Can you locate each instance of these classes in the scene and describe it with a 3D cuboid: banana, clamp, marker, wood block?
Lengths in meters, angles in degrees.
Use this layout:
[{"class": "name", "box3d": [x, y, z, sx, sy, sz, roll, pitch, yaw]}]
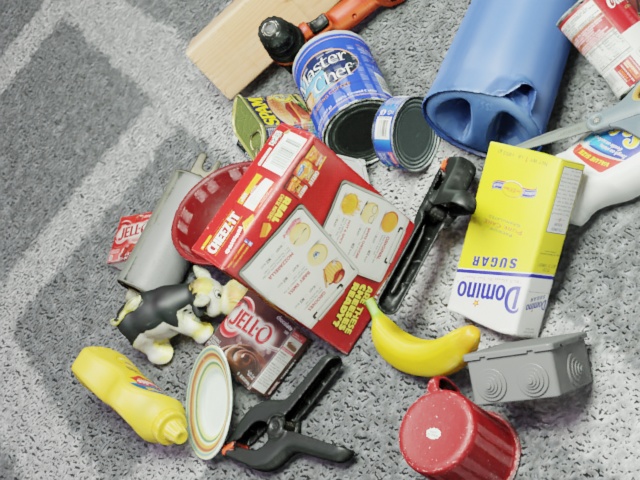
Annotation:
[{"class": "banana", "box3d": [0.100, 0.106, 1.071, 0.037, 0.069, 0.198, -29, 18, -24]}, {"class": "clamp", "box3d": [0.118, -0.022, 1.112, 0.165, 0.036, 0.209, -56, 5, 28]}, {"class": "clamp", "box3d": [-0.034, 0.194, 1.156, 0.172, 0.039, 0.120, -18, 52, 32]}, {"class": "marker", "box3d": [-0.084, -0.108, 1.409, 0.020, 0.020, 0.121, -47, 43, 5]}, {"class": "wood block", "box3d": [-0.076, -0.298, 1.455, 0.206, 0.090, 0.090, -40, 17, 13]}]

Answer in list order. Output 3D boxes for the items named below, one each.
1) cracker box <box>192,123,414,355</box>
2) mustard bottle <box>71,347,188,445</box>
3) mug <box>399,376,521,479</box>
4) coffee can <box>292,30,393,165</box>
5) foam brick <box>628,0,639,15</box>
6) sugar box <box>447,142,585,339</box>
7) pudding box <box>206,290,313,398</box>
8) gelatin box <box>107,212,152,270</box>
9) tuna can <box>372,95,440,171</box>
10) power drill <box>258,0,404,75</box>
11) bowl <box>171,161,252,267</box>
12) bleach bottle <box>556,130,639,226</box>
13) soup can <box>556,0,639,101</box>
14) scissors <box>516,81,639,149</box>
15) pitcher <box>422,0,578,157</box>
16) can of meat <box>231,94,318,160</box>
[{"class": "cracker box", "box3d": [-0.007, 0.001, 1.131, 0.072, 0.213, 0.164, 29, 83, 48]}, {"class": "mustard bottle", "box3d": [-0.214, 0.192, 1.268, 0.192, 0.096, 0.058, 28, 82, 47]}, {"class": "mug", "box3d": [0.125, 0.180, 0.998, 0.093, 0.081, 0.117, -26, 49, 25]}, {"class": "coffee can", "box3d": [0.033, -0.172, 1.291, 0.103, 0.102, 0.140, -36, 46, 17]}, {"class": "foam brick", "box3d": [0.320, -0.243, 1.130, 0.051, 0.053, 0.078, -20, 51, 30]}, {"class": "sugar box", "box3d": [0.189, 0.000, 1.043, 0.093, 0.048, 0.176, 22, 99, 48]}, {"class": "pudding box", "box3d": [-0.072, 0.118, 1.237, 0.090, 0.039, 0.114, -53, 43, -1]}, {"class": "gelatin box", "box3d": [-0.246, 0.001, 1.468, 0.089, 0.030, 0.073, -6, 59, 37]}, {"class": "tuna can", "box3d": [0.098, -0.122, 1.215, 0.034, 0.086, 0.086, 9, 69, 44]}, {"class": "power drill", "box3d": [0.013, -0.286, 1.345, 0.188, 0.184, 0.057, -35, 81, 8]}, {"class": "bowl", "box3d": [-0.102, -0.020, 1.327, 0.162, 0.055, 0.162, -15, 48, 17]}, {"class": "bleach bottle", "box3d": [0.310, -0.087, 1.032, 0.251, 0.068, 0.102, -39, 44, 17]}, {"class": "soup can", "box3d": [0.294, -0.198, 1.064, 0.068, 0.068, 0.102, -39, 83, 14]}, {"class": "scissors", "box3d": [0.276, -0.100, 1.013, 0.202, 0.016, 0.096, -31, 49, 28]}, {"class": "pitcher", "box3d": [0.206, -0.216, 1.166, 0.149, 0.145, 0.242, 12, 67, 29]}, {"class": "can of meat", "box3d": [-0.055, -0.143, 1.352, 0.102, 0.083, 0.057, -125, 36, -45]}]
